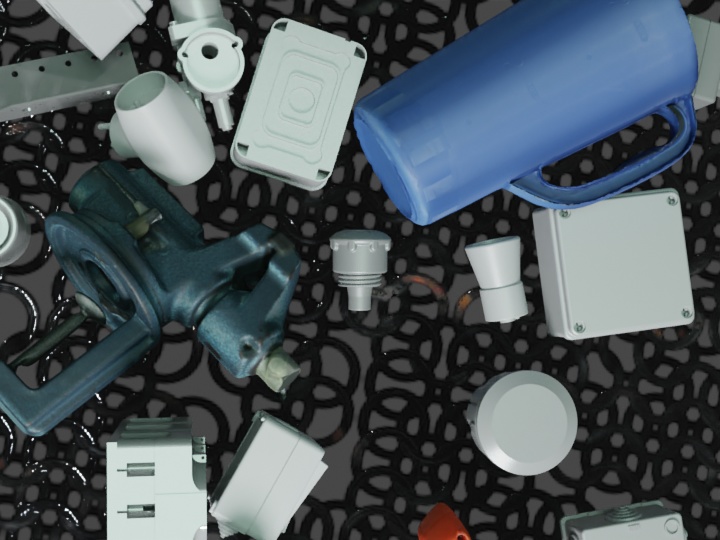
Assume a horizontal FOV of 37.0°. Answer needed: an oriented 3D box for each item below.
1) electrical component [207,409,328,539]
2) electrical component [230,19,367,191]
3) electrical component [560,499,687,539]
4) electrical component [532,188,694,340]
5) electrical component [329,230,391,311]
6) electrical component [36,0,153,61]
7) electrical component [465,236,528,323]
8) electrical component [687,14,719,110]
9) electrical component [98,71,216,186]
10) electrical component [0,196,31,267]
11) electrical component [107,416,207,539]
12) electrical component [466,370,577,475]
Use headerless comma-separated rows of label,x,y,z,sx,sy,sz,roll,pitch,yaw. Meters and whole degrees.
electrical component,-0.071,0.162,0.807,0.061,0.062,0.096,30,83,-7
electrical component,-0.048,-0.125,0.825,0.078,0.057,0.113,17,85,-8
electrical component,0.214,0.237,0.857,0.100,0.048,0.099,-8,88,-9
electrical component,0.202,-0.005,0.861,0.109,0.056,0.108,-7,89,-9
electrical component,0.000,0.000,0.835,0.048,0.048,0.062,0,94,-9
electrical component,-0.209,-0.214,0.766,0.057,0.113,0.078,-47,63,-5
electrical component,0.111,0.009,0.854,0.044,0.044,0.065,-13,94,-10
electrical component,0.288,-0.164,0.886,0.077,0.047,0.065,14,86,-8
electrical component,-0.160,-0.103,0.804,0.079,0.077,0.043,-2,49,27
electrical component,-0.273,-0.030,0.789,0.055,0.047,0.055,0,88,-9
electrical component,-0.139,0.154,0.752,0.062,0.150,0.089,0,88,-9
electrical component,0.126,0.118,0.846,0.080,0.051,0.080,0,88,-9
